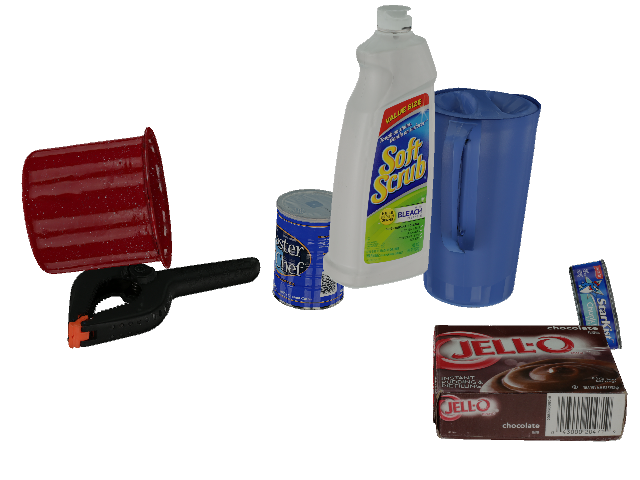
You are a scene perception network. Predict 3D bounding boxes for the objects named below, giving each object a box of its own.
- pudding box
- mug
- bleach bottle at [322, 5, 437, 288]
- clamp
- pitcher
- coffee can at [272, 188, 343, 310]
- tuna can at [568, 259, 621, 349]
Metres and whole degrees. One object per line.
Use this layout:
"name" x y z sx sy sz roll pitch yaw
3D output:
"pudding box" 0.127 0.087 0.669 0.113 0.039 0.090 1 23 4
"mug" -0.145 -0.023 0.706 0.081 0.093 0.117 -7 -1 -2
"bleach bottle" 0.056 -0.086 0.978 0.102 0.251 0.068 -10 24 -26
"clamp" -0.181 0.036 1.030 0.165 0.036 0.209 26 36 24
"pitcher" 0.174 -0.046 1.230 0.149 0.243 0.145 -9 24 -21
"coffee can" -0.013 0.012 1.489 0.103 0.140 0.103 3 25 -2
"tuna can" 0.259 0.063 1.007 0.034 0.086 0.086 -11 -2 12
